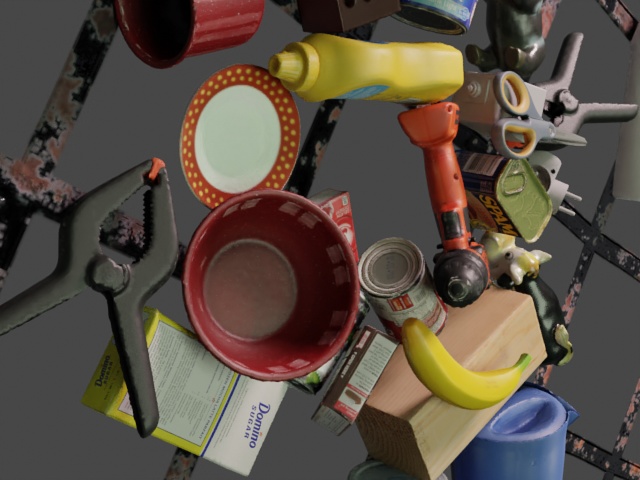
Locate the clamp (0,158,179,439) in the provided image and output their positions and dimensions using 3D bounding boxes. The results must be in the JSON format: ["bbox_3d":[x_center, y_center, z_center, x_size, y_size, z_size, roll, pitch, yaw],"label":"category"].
[{"bbox_3d":[-0.159,0.038,0.819,0.164,0.036,0.210,34,71,-18],"label":"clamp"}]

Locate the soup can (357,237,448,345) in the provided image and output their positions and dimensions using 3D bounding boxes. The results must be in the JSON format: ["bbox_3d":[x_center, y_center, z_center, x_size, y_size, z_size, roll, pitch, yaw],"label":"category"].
[{"bbox_3d":[0.081,0.051,1.040,0.068,0.069,0.102,-56,146,-18],"label":"soup can"}]

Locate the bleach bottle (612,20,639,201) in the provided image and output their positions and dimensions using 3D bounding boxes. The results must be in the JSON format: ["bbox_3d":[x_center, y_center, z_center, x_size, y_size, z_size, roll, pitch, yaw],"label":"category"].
[{"bbox_3d":[0.421,-0.175,1.332,0.102,0.068,0.251,-4,101,-44],"label":"bleach bottle"}]

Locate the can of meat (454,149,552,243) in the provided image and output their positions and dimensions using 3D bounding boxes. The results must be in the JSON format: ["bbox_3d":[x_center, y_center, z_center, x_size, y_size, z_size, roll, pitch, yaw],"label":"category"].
[{"bbox_3d":[0.181,-0.049,1.117,0.057,0.084,0.102,-57,132,-18],"label":"can of meat"}]

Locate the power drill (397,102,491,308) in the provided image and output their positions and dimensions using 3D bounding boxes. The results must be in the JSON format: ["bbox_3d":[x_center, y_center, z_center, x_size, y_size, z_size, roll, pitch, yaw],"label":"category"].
[{"bbox_3d":[0.118,-0.033,1.006,0.184,0.057,0.187,-38,117,-80],"label":"power drill"}]

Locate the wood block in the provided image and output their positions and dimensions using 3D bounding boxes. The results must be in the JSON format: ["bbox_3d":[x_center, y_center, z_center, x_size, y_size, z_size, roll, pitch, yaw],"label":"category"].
[{"bbox_3d":[0.136,0.143,1.117,0.205,0.091,0.090,-40,125,-30],"label":"wood block"}]

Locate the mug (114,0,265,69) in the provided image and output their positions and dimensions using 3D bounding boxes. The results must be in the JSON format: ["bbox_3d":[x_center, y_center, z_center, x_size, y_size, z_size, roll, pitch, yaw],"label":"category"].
[{"bbox_3d":[-0.103,-0.193,0.815,0.081,0.093,0.117,-22,79,-44],"label":"mug"}]

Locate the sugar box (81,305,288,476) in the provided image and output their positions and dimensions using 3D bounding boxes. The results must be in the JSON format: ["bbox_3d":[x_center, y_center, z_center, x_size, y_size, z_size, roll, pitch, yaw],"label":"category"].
[{"bbox_3d":[-0.110,0.130,0.909,0.176,0.048,0.093,38,72,-45],"label":"sugar box"}]

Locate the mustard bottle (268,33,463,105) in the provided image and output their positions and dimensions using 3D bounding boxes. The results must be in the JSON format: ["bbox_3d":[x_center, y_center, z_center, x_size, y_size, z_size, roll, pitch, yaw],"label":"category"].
[{"bbox_3d":[0.032,-0.149,0.939,0.191,0.096,0.058,-6,95,-43],"label":"mustard bottle"}]

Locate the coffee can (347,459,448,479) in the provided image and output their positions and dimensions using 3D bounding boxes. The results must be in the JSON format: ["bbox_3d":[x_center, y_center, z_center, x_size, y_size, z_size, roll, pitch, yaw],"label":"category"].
[{"bbox_3d":[0.078,0.309,1.094,0.102,0.103,0.140,-12,109,-42],"label":"coffee can"}]

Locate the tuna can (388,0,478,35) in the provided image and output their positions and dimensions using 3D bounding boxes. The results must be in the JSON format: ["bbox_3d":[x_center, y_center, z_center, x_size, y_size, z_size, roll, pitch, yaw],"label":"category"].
[{"bbox_3d":[0.102,-0.221,0.996,0.086,0.086,0.034,17,90,-45],"label":"tuna can"}]

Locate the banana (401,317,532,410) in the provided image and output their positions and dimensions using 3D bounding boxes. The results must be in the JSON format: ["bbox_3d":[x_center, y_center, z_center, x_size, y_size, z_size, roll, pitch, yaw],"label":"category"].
[{"bbox_3d":[0.134,0.125,1.021,0.197,0.037,0.069,20,76,-45],"label":"banana"}]

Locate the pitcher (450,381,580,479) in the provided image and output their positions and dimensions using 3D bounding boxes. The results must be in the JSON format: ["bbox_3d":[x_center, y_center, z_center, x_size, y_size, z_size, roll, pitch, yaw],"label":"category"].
[{"bbox_3d":[0.199,0.291,1.202,0.144,0.149,0.243,-33,126,-52],"label":"pitcher"}]

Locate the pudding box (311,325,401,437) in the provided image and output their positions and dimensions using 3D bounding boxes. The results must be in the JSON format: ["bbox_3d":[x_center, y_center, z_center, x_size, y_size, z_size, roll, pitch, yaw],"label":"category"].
[{"bbox_3d":[0.032,0.134,1.009,0.090,0.039,0.113,-59,174,-16],"label":"pudding box"}]

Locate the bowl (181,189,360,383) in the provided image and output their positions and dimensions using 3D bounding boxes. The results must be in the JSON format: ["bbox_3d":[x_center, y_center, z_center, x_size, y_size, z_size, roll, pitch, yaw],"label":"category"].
[{"bbox_3d":[-0.049,0.040,0.906,0.161,0.055,0.162,4,81,-25],"label":"bowl"}]

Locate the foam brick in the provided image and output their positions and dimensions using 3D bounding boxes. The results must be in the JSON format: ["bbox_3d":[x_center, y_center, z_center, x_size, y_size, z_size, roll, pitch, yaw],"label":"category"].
[{"bbox_3d":[0.025,-0.219,0.946,0.078,0.051,0.053,-29,119,-35],"label":"foam brick"}]

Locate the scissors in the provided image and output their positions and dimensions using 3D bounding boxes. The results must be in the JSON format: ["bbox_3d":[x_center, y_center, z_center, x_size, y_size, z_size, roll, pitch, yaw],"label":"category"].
[{"bbox_3d":[0.225,-0.130,1.094,0.201,0.016,0.096,-19,99,-52],"label":"scissors"}]

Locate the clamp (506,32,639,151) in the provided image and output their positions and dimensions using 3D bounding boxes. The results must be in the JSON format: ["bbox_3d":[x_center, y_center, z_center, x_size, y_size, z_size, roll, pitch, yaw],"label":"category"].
[{"bbox_3d":[0.278,-0.145,1.190,0.120,0.039,0.171,43,68,5],"label":"clamp"}]

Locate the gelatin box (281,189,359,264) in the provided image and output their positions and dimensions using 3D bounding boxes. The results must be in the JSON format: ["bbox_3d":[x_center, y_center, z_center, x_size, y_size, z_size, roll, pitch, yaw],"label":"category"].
[{"bbox_3d":[-0.006,0.001,0.986,0.089,0.030,0.073,-26,118,-37],"label":"gelatin box"}]
